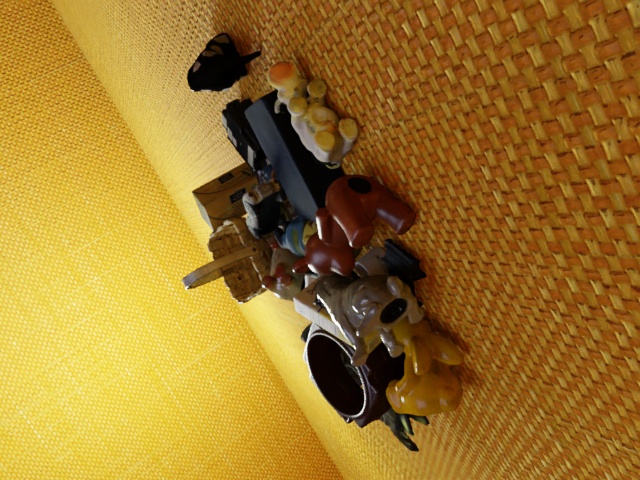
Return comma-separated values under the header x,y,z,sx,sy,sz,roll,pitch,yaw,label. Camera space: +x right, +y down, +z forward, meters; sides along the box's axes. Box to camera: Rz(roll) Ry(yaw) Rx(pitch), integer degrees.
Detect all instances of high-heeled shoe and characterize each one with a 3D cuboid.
x,y,z,sx,sy,sz,roll,pitch,yaw,label
-0.201,-0.303,0.957,0.249,0.145,0.086,25,143,56,high-heeled shoe

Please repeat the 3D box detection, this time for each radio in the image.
x,y,z,sx,sy,sz,roll,pitch,yaw,label
-0.037,-0.144,0.920,0.229,0.073,0.131,64,162,-15,radio

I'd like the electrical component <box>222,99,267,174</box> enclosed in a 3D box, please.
x,y,z,sx,sy,sz,roll,pitch,yaw,label
-0.149,-0.221,1.106,0.134,0.058,0.115,54,160,10,electrical component

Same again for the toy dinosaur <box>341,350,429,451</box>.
x,y,z,sx,sy,sz,roll,pitch,yaw,label
0.144,0.273,1.121,0.199,0.105,0.470,10,127,57,toy dinosaur

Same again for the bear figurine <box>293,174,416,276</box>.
x,y,z,sx,sy,sz,roll,pitch,yaw,label
0.039,0.002,0.816,0.132,0.120,0.195,51,138,33,bear figurine

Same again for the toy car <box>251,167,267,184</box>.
x,y,z,sx,sy,sz,roll,pitch,yaw,label
-0.106,-0.093,1.226,0.089,0.053,0.201,38,153,40,toy car

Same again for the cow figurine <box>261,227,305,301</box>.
x,y,z,sx,sy,sz,roll,pitch,yaw,label
-0.058,0.040,1.166,0.127,0.086,0.195,56,-148,-50,cow figurine

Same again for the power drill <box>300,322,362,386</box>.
x,y,z,sx,sy,sz,roll,pitch,yaw,label
0.025,0.285,1.438,0.231,0.086,0.207,47,165,-24,power drill

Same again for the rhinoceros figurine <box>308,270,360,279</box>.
x,y,z,sx,sy,sz,roll,pitch,yaw,label
0.017,0.044,1.095,0.190,0.073,0.112,54,164,8,rhinoceros figurine

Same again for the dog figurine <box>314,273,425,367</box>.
x,y,z,sx,sy,sz,roll,pitch,yaw,label
0.063,0.083,0.876,0.191,0.121,0.172,52,127,43,dog figurine

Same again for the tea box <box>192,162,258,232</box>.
x,y,z,sx,sy,sz,roll,pitch,yaw,label
-0.203,-0.105,1.263,0.068,0.170,0.098,47,161,33,tea box

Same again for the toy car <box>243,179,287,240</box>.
x,y,z,sx,sy,sz,roll,pitch,yaw,label
-0.110,-0.060,1.063,0.056,0.073,0.201,54,165,16,toy car

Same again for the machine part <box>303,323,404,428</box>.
x,y,z,sx,sy,sz,roll,pitch,yaw,label
0.059,0.248,1.058,0.202,0.087,0.200,44,139,29,machine part

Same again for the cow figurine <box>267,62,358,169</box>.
x,y,z,sx,sy,sz,roll,pitch,yaw,label
-0.016,-0.187,0.805,0.167,0.068,0.098,54,168,13,cow figurine

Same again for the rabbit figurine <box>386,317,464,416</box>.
x,y,z,sx,sy,sz,roll,pitch,yaw,label
0.168,0.203,0.910,0.162,0.122,0.173,120,135,-78,rabbit figurine

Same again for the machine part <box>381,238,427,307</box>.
x,y,z,sx,sy,sz,roll,pitch,yaw,label
0.137,0.064,0.873,0.084,0.039,0.138,35,151,38,machine part

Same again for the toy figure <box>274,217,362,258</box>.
x,y,z,sx,sy,sz,roll,pitch,yaw,label
0.000,-0.005,0.995,0.180,0.082,0.089,-3,139,42,toy figure

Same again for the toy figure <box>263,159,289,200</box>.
x,y,z,sx,sy,sz,roll,pitch,yaw,label
-0.067,-0.116,1.069,0.057,0.064,0.155,19,-166,-37,toy figure
